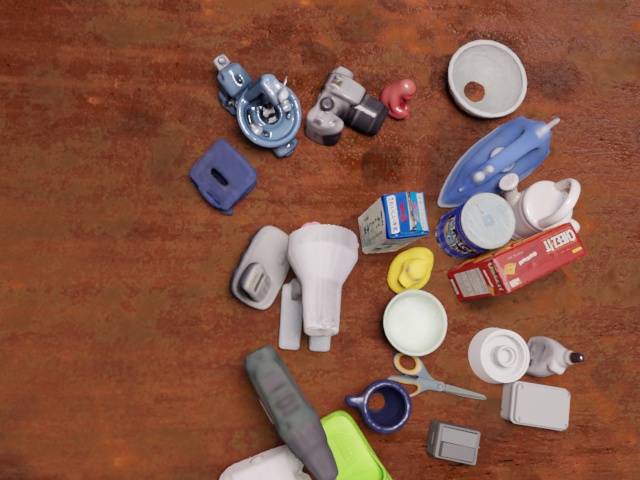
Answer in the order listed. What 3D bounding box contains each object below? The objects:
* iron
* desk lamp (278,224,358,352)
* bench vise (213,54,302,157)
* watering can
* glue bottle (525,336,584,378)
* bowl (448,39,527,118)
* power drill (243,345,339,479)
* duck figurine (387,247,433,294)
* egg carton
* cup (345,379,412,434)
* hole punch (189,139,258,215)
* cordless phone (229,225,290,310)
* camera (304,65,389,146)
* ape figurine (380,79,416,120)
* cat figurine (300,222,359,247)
[{"bbox_3d":[0.350,-0.152,1.120,0.258,0.141,0.118,-36,87,-13],"label":"iron"},{"bbox_3d":[-0.005,0.090,0.986,0.118,0.213,0.203,4,80,-8],"label":"desk lamp"},{"bbox_3d":[-0.120,-0.251,1.023,0.207,0.219,0.121,30,77,-2],"label":"bench vise"},{"bbox_3d":[0.418,-0.063,1.088,0.173,0.194,0.101,9,79,-7],"label":"watering can"},{"bbox_3d":[0.431,0.216,1.053,0.037,0.173,0.078,25,78,-3],"label":"glue bottle"},{"bbox_3d":[0.333,-0.320,1.180,0.167,0.074,0.167,2,80,-9],"label":"bowl"},{"bbox_3d":[-0.050,0.281,0.949,0.076,0.208,0.229,-31,86,-12],"label":"power drill"},{"bbox_3d":[0.180,0.055,1.086,0.077,0.086,0.105,45,77,1],"label":"duck figurine"},{"bbox_3d":[-0.092,0.423,0.989,0.150,0.069,0.107,-20,84,-12],"label":"egg carton"},{"bbox_3d":[0.096,0.293,1.028,0.118,0.095,0.092,10,79,-7],"label":"cup"},{"bbox_3d":[-0.177,-0.114,1.057,0.108,0.091,0.101,45,77,1],"label":"hole punch"},{"bbox_3d":[-0.097,0.042,0.994,0.094,0.185,0.148,23,78,-4],"label":"cordless phone"},{"bbox_3d":[0.057,-0.250,1.112,0.137,0.100,0.143,28,77,-3],"label":"camera"},{"bbox_3d":[0.163,-0.288,1.139,0.076,0.092,0.078,30,77,-2],"label":"ape figurine"},{"bbox_3d":[0.010,0.004,1.052,0.128,0.117,0.067,12,79,-7],"label":"cat figurine"}]
